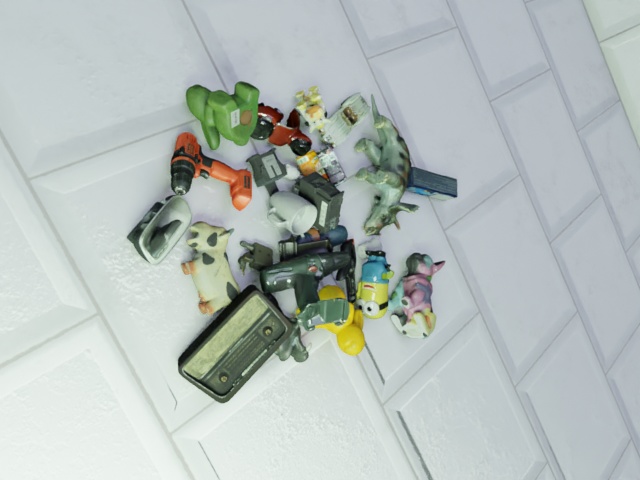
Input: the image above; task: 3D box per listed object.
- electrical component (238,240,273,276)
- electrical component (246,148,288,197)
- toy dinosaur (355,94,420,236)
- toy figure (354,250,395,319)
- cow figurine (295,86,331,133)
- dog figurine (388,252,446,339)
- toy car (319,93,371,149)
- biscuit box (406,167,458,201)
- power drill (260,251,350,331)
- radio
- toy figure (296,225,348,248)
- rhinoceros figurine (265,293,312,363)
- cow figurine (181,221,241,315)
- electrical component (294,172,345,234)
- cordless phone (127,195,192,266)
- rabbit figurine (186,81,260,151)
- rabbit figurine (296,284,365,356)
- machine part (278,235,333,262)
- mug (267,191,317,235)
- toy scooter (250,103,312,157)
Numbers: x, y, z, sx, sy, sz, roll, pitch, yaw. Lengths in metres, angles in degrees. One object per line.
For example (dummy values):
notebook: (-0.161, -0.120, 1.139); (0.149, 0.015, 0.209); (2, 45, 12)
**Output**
electrical component: (-0.145, 0.051, 1.251); (0.102, 0.045, 0.078); (20, 42, -34)
electrical component: (-0.122, -0.156, 1.305); (0.075, 0.048, 0.119); (-24, 93, -36)
toy dinosaur: (0.199, -0.210, 1.510); (0.192, 0.131, 0.405); (29, 60, -41)
toy figure: (0.146, 0.117, 1.404); (0.089, 0.082, 0.180); (8, 88, -30)
cow figurine: (-0.014, -0.318, 1.360); (0.167, 0.068, 0.098); (-99, 166, -54)
dog figurine: (0.284, 0.144, 1.502); (0.219, 0.108, 0.191); (-44, 106, -36)
toy car: (0.067, -0.327, 1.469); (0.073, 0.056, 0.202); (50, 56, -17)
biscuit box: (0.327, -0.169, 1.622); (0.202, 0.059, 0.063); (10, 76, -35)
power drill: (-0.006, 0.099, 1.190); (0.232, 0.207, 0.085); (-8, 130, -18)
radio: (-0.174, 0.217, 1.122); (0.229, 0.073, 0.131); (-46, 107, -6)
toy figure: (-0.002, -0.002, 1.354); (0.154, 0.058, 0.064); (-11, 83, -30)
rhinoceros figurine: (-0.095, 0.208, 1.241); (0.190, 0.073, 0.112); (57, 45, -11)
cow figurine: (-0.230, 0.051, 1.163); (0.127, 0.085, 0.194); (-23, 92, -31)
electrical component: (-0.008, -0.098, 1.321); (0.058, 0.114, 0.134); (-28, 54, -37)
cordless phone: (-0.298, -0.034, 1.069); (0.088, 0.184, 0.146); (42, 60, -17)
rabbit figurine: (-0.224, -0.289, 1.208); (0.121, 0.170, 0.158); (-44, 148, -32)
rabbit figurine: (0.046, 0.205, 1.297); (0.173, 0.122, 0.162); (52, 9, 21)
machine part: (-0.034, 0.026, 1.289); (0.139, 0.039, 0.084); (-7, 107, -21)
mug: (-0.080, -0.067, 1.282); (0.109, 0.107, 0.080); (-29, 139, -29)
toy scooter: (-0.100, -0.288, 1.329); (0.184, 0.075, 0.135); (22, 49, -20)
